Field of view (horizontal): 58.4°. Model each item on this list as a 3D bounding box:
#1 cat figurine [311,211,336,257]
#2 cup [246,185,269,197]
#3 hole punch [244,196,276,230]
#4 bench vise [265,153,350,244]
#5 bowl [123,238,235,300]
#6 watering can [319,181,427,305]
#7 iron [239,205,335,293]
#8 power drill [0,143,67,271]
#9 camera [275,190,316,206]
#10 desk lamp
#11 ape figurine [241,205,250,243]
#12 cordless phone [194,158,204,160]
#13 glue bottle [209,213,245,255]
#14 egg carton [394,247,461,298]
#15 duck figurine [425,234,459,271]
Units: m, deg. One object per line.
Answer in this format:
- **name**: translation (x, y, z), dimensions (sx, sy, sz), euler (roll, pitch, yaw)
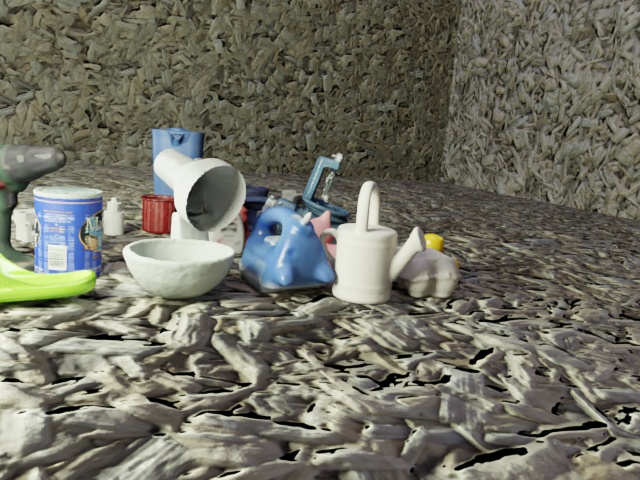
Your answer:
- **cat figurine**: translation (0.010, 0.004, 1.098), dimensions (0.067, 0.118, 0.127), euler (-4, 14, -40)
- **cup**: translation (-0.207, -0.107, 1.640), dimensions (0.117, 0.095, 0.092), euler (9, 12, 22)
- **hole punch**: translation (-0.170, -0.073, 1.488), dimensions (0.109, 0.091, 0.101), euler (2, 11, -16)
- **bench vise**: translation (-0.020, -0.098, 1.341), dimensions (0.208, 0.220, 0.121), euler (2, 11, -13)
- **bowl**: translation (-0.215, 0.048, 0.880), dimensions (0.167, 0.075, 0.167), euler (5, 11, -1)
- **watering can**: translation (0.085, 0.001, 0.946), dimensions (0.173, 0.194, 0.101), euler (5, 11, -2)
- **iron**: translation (-0.077, 0.003, 1.002), dimensions (0.119, 0.141, 0.257), euler (-2, 13, -31)
- **power drill**: translation (-0.510, -0.056, 0.935), dimensions (0.229, 0.208, 0.076), euler (8, 11, 16)
- **camera**: translation (-0.077, -0.094, 1.611), dimensions (0.144, 0.101, 0.136), euler (-3, 13, -36)
- **desk lamp**: translation (-0.232, -0.047, 0.997), dimensions (0.202, 0.213, 0.118), euler (15, 15, 41)
- **ape figurine**: translation (-0.181, -0.033, 1.271), dimensions (0.076, 0.092, 0.078), euler (10, 12, 24)
- **cordless phone**: translation (-0.252, -0.094, 1.311), dimensions (0.094, 0.185, 0.148), euler (8, 11, 17)
- **glue bottle**: translation (-0.190, -0.056, 1.171), dimensions (0.078, 0.173, 0.037), euler (-3, 13, -34)
- **egg carton**: translation (0.181, 0.055, 1.038), dimensions (0.107, 0.069, 0.150), euler (2, 11, -15)
- **duck figurine**: translation (0.226, 0.031, 1.138), dimensions (0.104, 0.086, 0.078), euler (11, 12, 29)
